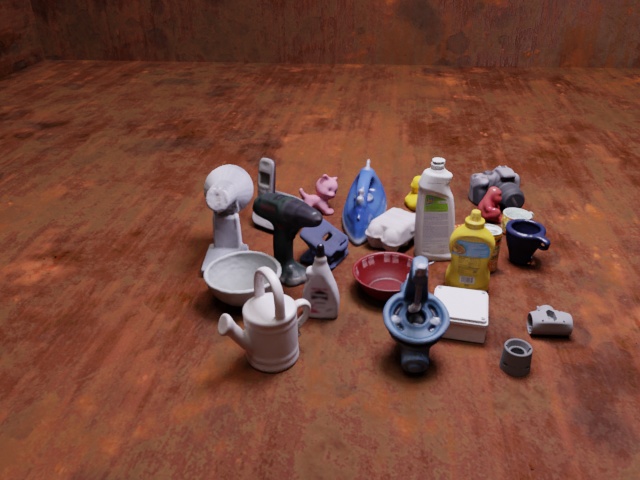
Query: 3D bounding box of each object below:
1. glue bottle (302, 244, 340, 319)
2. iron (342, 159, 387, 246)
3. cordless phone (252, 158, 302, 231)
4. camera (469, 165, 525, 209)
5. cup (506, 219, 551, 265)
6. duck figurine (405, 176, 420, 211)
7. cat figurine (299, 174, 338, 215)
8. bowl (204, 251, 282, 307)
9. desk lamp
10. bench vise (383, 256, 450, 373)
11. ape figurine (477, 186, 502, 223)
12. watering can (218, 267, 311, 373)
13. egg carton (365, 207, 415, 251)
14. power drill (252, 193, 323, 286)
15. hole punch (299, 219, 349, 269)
[{"bbox_3d":[0.001,0.083,1.167,0.078,0.173,0.037,1,30,3],"label":"glue bottle"},{"bbox_3d":[0.116,-0.107,1.523,0.118,0.141,0.258,4,30,8],"label":"iron"},{"bbox_3d":[-0.109,-0.116,1.501,0.147,0.185,0.094,16,34,27],"label":"cordless phone"},{"bbox_3d":[0.509,-0.144,1.616,0.143,0.101,0.136,-3,30,-4],"label":"camera"},{"bbox_3d":[0.489,0.014,1.350,0.092,0.095,0.117,-17,34,-25],"label":"cup"},{"bbox_3d":[0.281,-0.138,1.627,0.077,0.086,0.104,0,30,2],"label":"duck figurine"},{"bbox_3d":[-0.002,-0.130,1.590,0.128,0.118,0.067,-13,32,-19],"label":"cat figurine"},{"bbox_3d":[-0.165,0.095,1.248,0.167,0.075,0.167,-1,30,1],"label":"bowl"},{"bbox_3d":[-0.224,-0.055,1.369,0.118,0.214,0.203,-1,30,1],"label":"desk lamp"},{"bbox_3d":[0.168,0.107,1.073,0.121,0.220,0.207,-7,31,-10],"label":"bench vise"},{"bbox_3d":[0.467,-0.100,1.551,0.076,0.092,0.078,17,35,28],"label":"ape figurine"},{"bbox_3d":[-0.097,0.142,1.046,0.100,0.194,0.173,21,37,33],"label":"watering can"},{"bbox_3d":[0.191,-0.025,1.452,0.107,0.069,0.151,22,37,34],"label":"egg carton"},{"bbox_3d":[-0.069,-0.007,1.289,0.076,0.208,0.228,-23,37,-33],"label":"power drill"},{"bbox_3d":[0.013,0.005,1.383,0.100,0.091,0.109,14,33,24],"label":"hole punch"}]
